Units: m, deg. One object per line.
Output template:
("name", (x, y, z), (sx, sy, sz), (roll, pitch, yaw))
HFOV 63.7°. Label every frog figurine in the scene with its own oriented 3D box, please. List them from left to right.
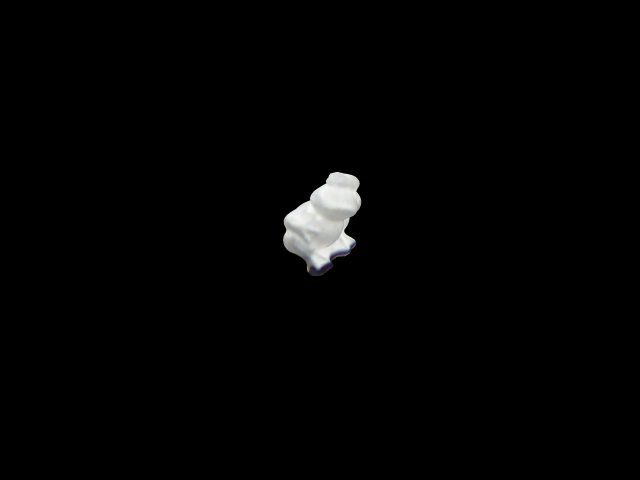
("frog figurine", (0.003, -0.043, 0.850), (0.138, 0.156, 0.124), (-19, 37, -26))
